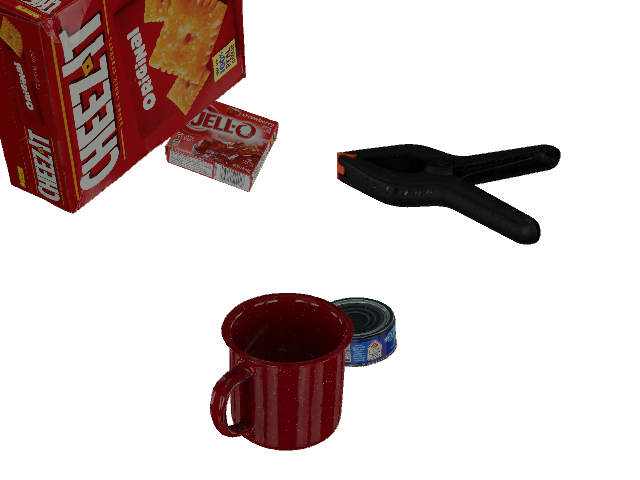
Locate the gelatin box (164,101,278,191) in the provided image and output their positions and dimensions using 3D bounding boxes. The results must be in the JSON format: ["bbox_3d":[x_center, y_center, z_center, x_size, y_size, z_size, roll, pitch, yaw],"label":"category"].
[{"bbox_3d":[-0.095,-0.095,1.026,0.089,0.073,0.030,21,-35,6],"label":"gelatin box"}]

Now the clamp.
[{"bbox_3d":[0.120,-0.061,0.997,0.210,0.036,0.164,12,33,21],"label":"clamp"}]

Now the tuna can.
[{"bbox_3d":[0.035,0.092,1.093,0.086,0.034,0.086,-3,26,1],"label":"tuna can"}]

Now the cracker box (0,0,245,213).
[{"bbox_3d":[-0.142,-0.146,0.784,0.072,0.164,0.213,24,48,22],"label":"cracker box"}]

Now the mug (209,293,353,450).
[{"bbox_3d":[-0.032,0.100,0.760,0.093,0.081,0.117,23,36,33],"label":"mug"}]
